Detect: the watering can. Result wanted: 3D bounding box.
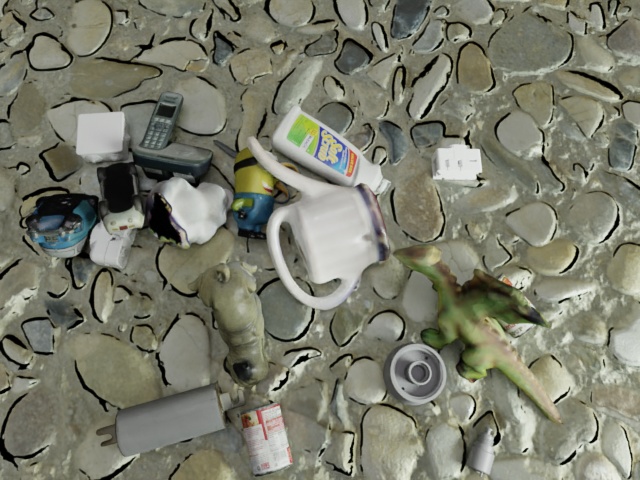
[{"bbox_3d":[0.003,-0.048,0.950,0.225,0.104,0.346,-18,96,-11],"label":"watering can"}]

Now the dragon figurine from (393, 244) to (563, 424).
[{"bbox_3d":[0.287,0.149,0.859,0.413,0.238,0.124,39,70,12],"label":"dragon figurine"}]

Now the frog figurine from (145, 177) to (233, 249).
[{"bbox_3d":[-0.244,-0.062,0.981,0.137,0.121,0.162,52,41,-3],"label":"frog figurine"}]
